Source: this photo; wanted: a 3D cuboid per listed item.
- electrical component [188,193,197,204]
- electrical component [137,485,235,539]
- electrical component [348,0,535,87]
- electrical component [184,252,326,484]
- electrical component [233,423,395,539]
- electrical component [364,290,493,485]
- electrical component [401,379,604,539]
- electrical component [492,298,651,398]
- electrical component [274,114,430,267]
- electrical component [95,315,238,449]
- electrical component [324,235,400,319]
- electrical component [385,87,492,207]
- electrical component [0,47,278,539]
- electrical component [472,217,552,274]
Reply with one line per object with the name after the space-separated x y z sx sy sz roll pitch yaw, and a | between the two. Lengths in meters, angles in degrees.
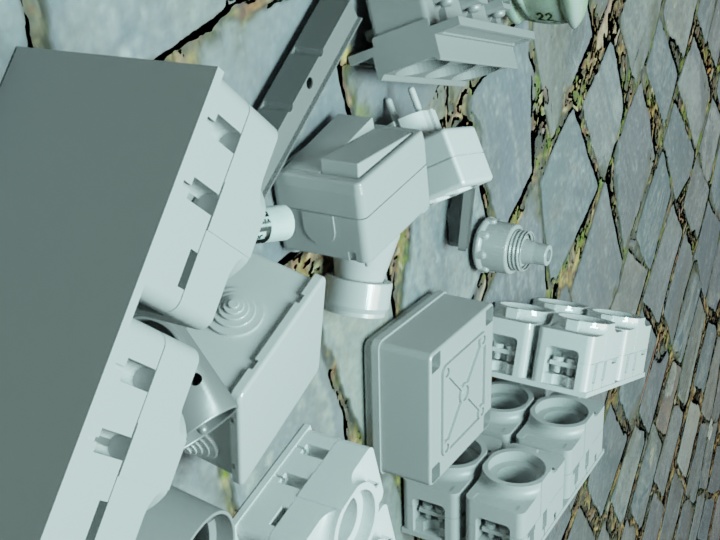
-0.090 -0.047 0.513 0.062 0.043 0.043 -41 134 -46 | electrical component
-0.108 0.160 0.558 0.099 0.064 0.099 15 90 -74 | electrical component
0.053 -0.158 0.705 0.121 0.079 0.063 -13 89 -59 | electrical component
-0.061 0.050 0.569 0.099 0.048 0.099 -56 163 -36 | electrical component
-0.046 0.202 0.662 0.186 0.060 0.105 -51 141 -40 | electrical component
0.053 0.085 0.801 0.109 0.056 0.108 -33 127 -53 | electrical component
0.125 0.160 0.905 0.186 0.105 0.060 -35 129 -52 | electrical component
0.190 0.066 0.987 0.186 0.105 0.060 -1 101 -61 | electrical component
-0.001 -0.055 0.650 0.096 0.062 0.061 -44 136 -46 | electrical component
-0.110 0.054 0.493 0.079 0.077 0.044 -36 171 0 | electrical component
0.000 0.000 0.688 0.045 0.045 0.055 -4 103 -60 | electrical component
0.039 -0.083 0.716 0.047 0.066 0.076 -16 85 -58 | electrical component
-0.113 0.012 0.428 0.060 0.105 0.186 39 66 -58 | electrical component
0.127 -0.017 0.890 0.048 0.062 0.048 -29 125 -54 | electrical component
